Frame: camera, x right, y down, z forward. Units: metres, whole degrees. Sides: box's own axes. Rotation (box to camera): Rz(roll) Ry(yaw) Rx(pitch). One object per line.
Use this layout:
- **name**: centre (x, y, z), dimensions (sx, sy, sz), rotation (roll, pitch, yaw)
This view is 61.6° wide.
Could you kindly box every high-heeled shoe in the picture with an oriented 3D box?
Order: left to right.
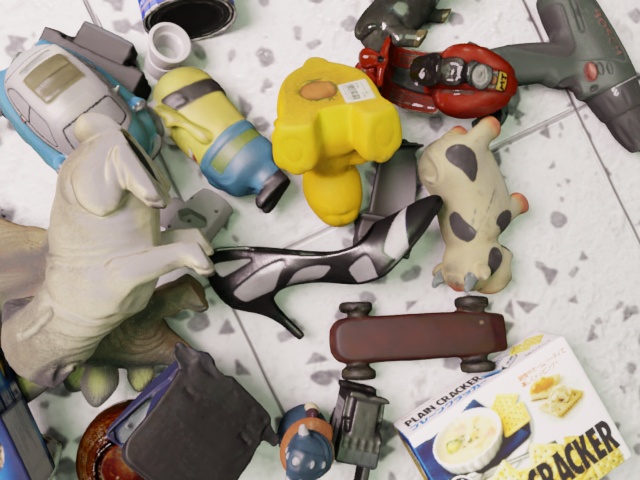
- **high-heeled shoe**: centre (-0.001, -0.002, 0.578), dimensions (0.249, 0.086, 0.145), rotation (-42, 93, 6)

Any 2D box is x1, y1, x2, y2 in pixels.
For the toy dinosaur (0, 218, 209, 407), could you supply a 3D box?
- **toy dinosaur**: centre (-0.281, 0.043, 0.538), dimensions (0.471, 0.105, 0.198), rotation (38, 82, -5)

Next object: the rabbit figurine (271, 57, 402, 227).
- **rabbit figurine**: centre (0.002, -0.093, 0.576), dimensions (0.122, 0.173, 0.162), rotation (-21, 45, -10)

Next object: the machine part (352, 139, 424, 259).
- **machine part**: centre (0.082, -0.052, 0.631), dimensions (0.084, 0.039, 0.138), rotation (12, 86, -2)

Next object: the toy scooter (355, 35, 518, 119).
- **toy scooter**: centre (0.109, -0.174, 0.565), dimensions (0.184, 0.135, 0.075), rotation (13, 99, 24)

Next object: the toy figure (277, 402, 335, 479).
- **toy figure**: centre (-0.014, 0.202, 0.539), dimensions (0.058, 0.154, 0.064), rotation (-9, 86, -7)

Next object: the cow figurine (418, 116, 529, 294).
- **cow figurine**: centre (0.169, -0.024, 0.607), dimensions (0.127, 0.086, 0.194), rotation (-32, 108, -24)

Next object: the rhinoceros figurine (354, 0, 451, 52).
- **rhinoceros figurine**: centre (0.109, -0.301, 0.641), dimensions (0.112, 0.073, 0.190), rotation (27, 84, 6)

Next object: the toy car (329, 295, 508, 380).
- **toy car**: centre (0.111, 0.111, 0.615), dimensions (0.202, 0.053, 0.089), rotation (-3, 76, -4)

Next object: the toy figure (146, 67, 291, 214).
- **toy figure**: centre (-0.108, -0.110, 0.588), dimensions (0.180, 0.082, 0.089), rotation (39, 62, 4)

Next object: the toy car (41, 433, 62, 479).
- **toy car**: centre (-0.324, 0.291, 0.529), dimensions (0.056, 0.073, 0.201), rotation (26, 83, -5)

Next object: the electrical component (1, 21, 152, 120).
- **electrical component**: centre (-0.254, -0.162, 0.582), dimensions (0.115, 0.058, 0.134), rotation (23, 83, -8)

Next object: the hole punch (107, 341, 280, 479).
- **hole punch**: centre (-0.124, 0.179, 0.510), dimensions (0.142, 0.092, 0.116), rotation (47, 58, -14)

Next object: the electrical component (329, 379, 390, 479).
- **electrical component**: centre (0.035, 0.219, 0.587), dimensions (0.048, 0.075, 0.119), rotation (15, 87, -7)

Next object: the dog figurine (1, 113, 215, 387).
- **dog figurine**: centre (-0.205, 0.012, 0.444), dimensions (0.190, 0.121, 0.172), rotation (-32, 95, -4)

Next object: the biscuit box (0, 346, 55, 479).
- **biscuit box**: centre (-0.306, 0.134, 0.464), dimensions (0.063, 0.059, 0.202), rotation (-23, 96, -10)

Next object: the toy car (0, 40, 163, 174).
- **toy car**: centre (-0.229, -0.125, 0.498), dimensions (0.161, 0.103, 0.109), rotation (46, 72, -3)

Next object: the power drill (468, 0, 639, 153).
- **power drill**: centre (0.284, -0.189, 0.649), dimensions (0.207, 0.086, 0.232), rotation (-18, 87, -5)
